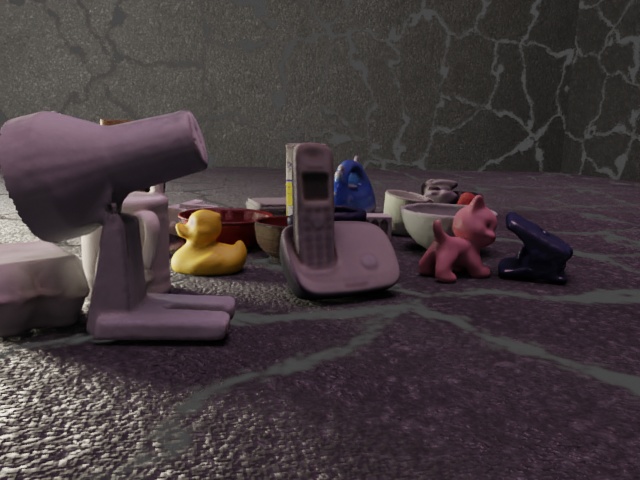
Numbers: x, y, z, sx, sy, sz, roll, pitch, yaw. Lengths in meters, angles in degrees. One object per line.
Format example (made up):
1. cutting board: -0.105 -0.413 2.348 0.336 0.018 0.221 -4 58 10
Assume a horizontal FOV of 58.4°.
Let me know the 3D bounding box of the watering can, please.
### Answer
1. watering can: -0.234 -0.033 0.673 0.172 0.194 0.101 8 12 27

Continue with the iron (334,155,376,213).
1. iron: 0.060 -0.119 1.316 0.118 0.141 0.259 5 11 14

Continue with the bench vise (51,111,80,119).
1. bench vise: -0.477 -0.151 1.177 0.208 0.220 0.121 -3 12 -25

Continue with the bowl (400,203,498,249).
1. bowl: 0.220 -0.018 0.994 0.167 0.075 0.167 2 11 0

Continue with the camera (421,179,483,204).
1. camera: 0.294 -0.082 1.273 0.136 0.101 0.143 3 11 6

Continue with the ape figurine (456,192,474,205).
1. ape figurine: 0.281 -0.045 1.100 0.078 0.092 0.075 -7 14 -39

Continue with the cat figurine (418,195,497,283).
1. cat figurine: 0.205 -0.007 0.820 0.128 0.118 0.067 -5 13 -33

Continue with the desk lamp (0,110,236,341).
1. desk lamp: -0.186 -0.018 0.554 0.203 0.213 0.118 1 11 -4

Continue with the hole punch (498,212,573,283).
1. hole punch: 0.316 0.007 0.837 0.101 0.091 0.109 5 11 17

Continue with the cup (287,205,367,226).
1. cup: 0.007 0.003 0.794 0.118 0.095 0.091 -5 13 -33

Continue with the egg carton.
1. egg carton: -0.305 0.045 0.586 0.107 0.069 0.149 -8 15 -42

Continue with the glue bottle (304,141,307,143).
1. glue bottle: -0.032 -0.137 1.309 0.078 0.173 0.037 -8 15 -41

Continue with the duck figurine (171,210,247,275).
1. duck figurine: -0.154 0.001 0.799 0.104 0.086 0.077 2 11 -2

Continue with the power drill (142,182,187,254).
1. power drill: -0.261 -0.087 0.914 0.075 0.208 0.230 5 11 14

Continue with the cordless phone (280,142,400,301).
1. cordless phone: 0.025 -0.024 0.700 0.148 0.185 0.093 -4 13 -28
